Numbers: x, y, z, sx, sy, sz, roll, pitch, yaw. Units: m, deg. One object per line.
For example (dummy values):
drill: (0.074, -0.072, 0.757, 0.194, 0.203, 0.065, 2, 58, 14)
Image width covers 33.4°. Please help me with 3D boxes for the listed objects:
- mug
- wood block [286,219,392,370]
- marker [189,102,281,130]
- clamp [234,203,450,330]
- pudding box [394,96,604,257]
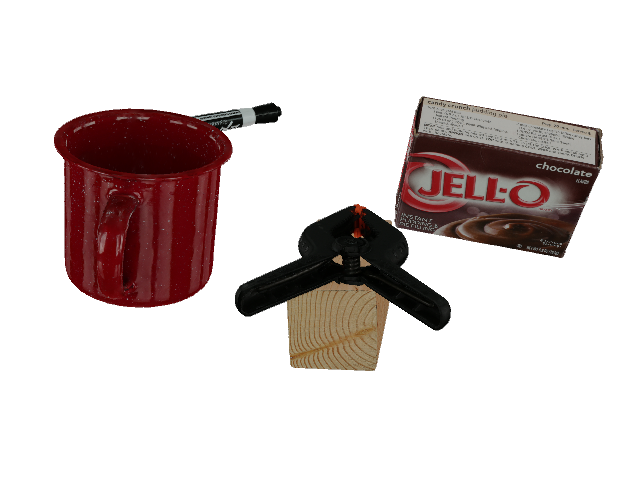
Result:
mug: (-0.097, -0.011, 0.568, 0.093, 0.081, 0.117, 7, 27, -1)
wood block: (0.026, 0.053, 1.155, 0.091, 0.090, 0.206, 1, 21, 8)
marker: (-0.092, -0.111, 0.991, 0.121, 0.020, 0.020, -13, 5, -24)
clamp: (0.035, 0.020, 0.889, 0.165, 0.036, 0.209, 7, 23, 11)
pudding box: (0.107, -0.038, 0.659, 0.113, 0.039, 0.090, 9, -36, 2)
